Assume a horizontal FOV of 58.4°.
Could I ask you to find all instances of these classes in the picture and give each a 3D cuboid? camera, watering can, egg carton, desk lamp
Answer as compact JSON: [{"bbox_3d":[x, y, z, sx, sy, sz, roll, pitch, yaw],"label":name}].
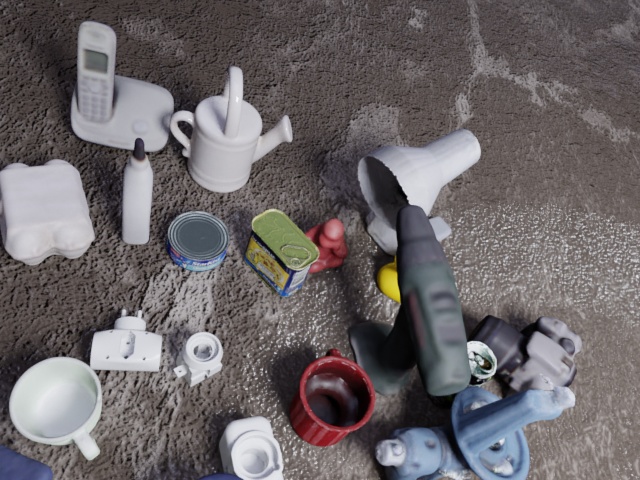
[{"bbox_3d":[0.294,0.157,0.827,0.136,0.100,0.143,37,51,10],"label":"camera"},{"bbox_3d":[-0.130,-0.171,0.856,0.173,0.194,0.100,-13,60,-28],"label":"watering can"},{"bbox_3d":[-0.362,-0.040,0.751,0.107,0.069,0.150,-11,59,-27],"label":"egg carton"},{"bbox_3d":[0.143,-0.071,0.870,0.204,0.213,0.117,-24,65,-33],"label":"desk lamp"}]

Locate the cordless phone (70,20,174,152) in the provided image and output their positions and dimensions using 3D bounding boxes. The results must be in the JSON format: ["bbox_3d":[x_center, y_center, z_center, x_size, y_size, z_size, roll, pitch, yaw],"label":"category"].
[{"bbox_3d":[-0.288,-0.224,0.843,0.148,0.185,0.094,7,52,-15],"label":"cordless phone"}]

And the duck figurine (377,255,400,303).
[{"bbox_3d":[0.148,0.048,0.865,0.105,0.086,0.077,11,51,-13],"label":"duck figurine"}]

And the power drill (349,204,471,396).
[{"bbox_3d":[0.110,0.100,0.731,0.076,0.208,0.229,-2,55,-21],"label":"power drill"}]

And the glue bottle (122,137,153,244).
[{"bbox_3d":[-0.240,-0.071,0.753,0.037,0.173,0.078,1,54,-19],"label":"glue bottle"}]

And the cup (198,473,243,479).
[{"bbox_3d":[-0.096,0.300,0.576,0.117,0.095,0.092,32,50,5],"label":"cup"}]

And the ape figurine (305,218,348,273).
[{"bbox_3d":[0.008,0.003,0.843,0.078,0.092,0.076,23,50,-3],"label":"ape figurine"}]

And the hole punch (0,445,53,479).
[{"bbox_3d":[-0.316,0.251,0.533,0.101,0.091,0.109,28,50,1],"label":"hole punch"}]

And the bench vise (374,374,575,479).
[{"bbox_3d":[0.177,0.232,0.648,0.208,0.219,0.121,-17,62,-30],"label":"bench vise"}]
